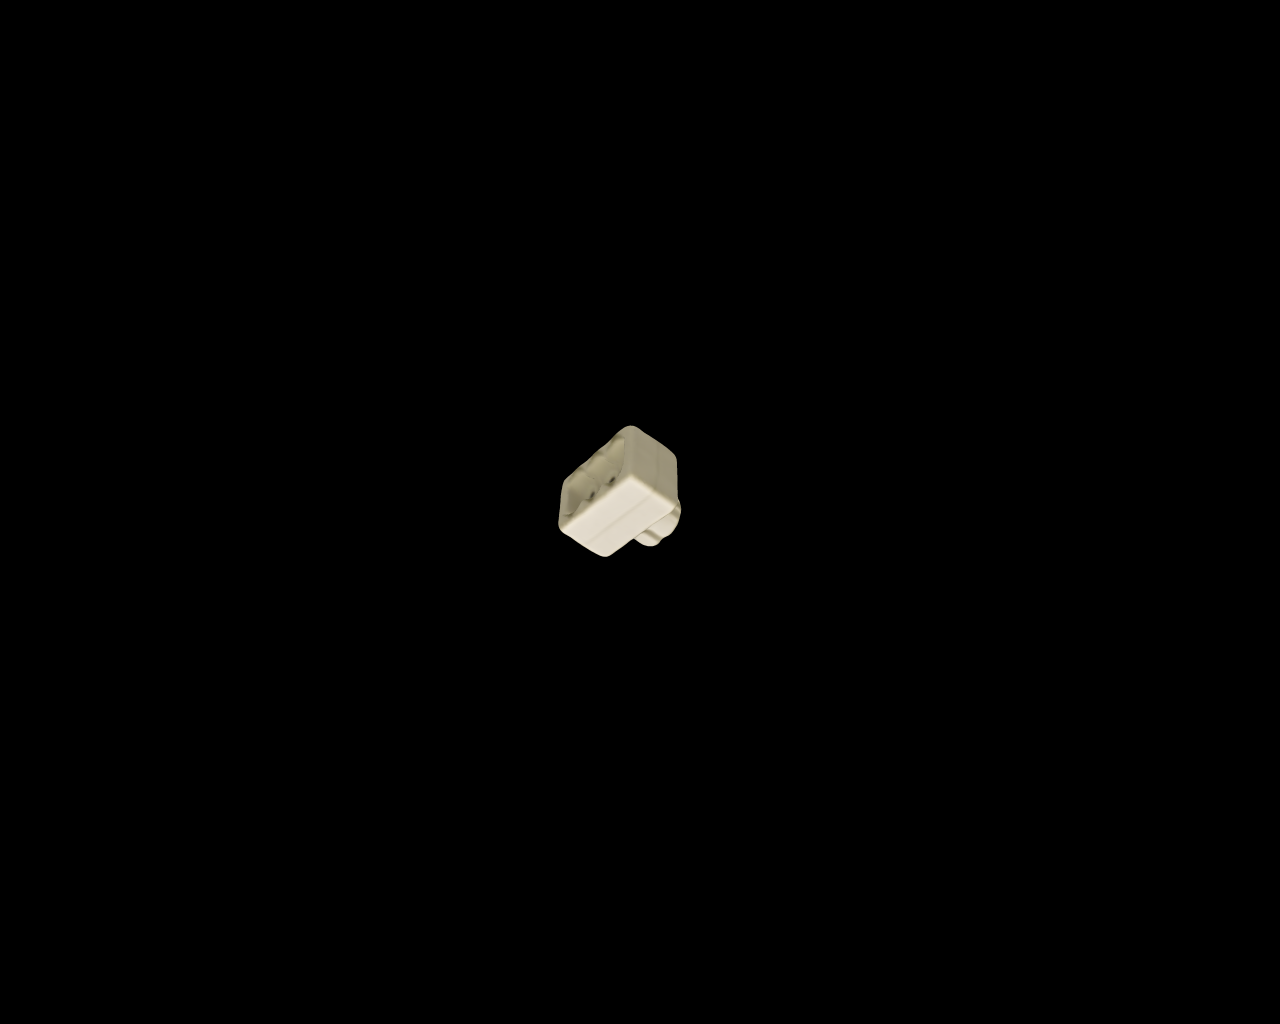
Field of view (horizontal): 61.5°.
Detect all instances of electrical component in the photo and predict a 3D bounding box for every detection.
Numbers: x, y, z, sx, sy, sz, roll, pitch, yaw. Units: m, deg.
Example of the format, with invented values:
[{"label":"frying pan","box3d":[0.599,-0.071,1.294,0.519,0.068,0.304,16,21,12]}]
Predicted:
[{"label":"electrical component","box3d":[0.001,-0.003,0.650,0.076,0.047,0.065,33,-54,-29]}]
